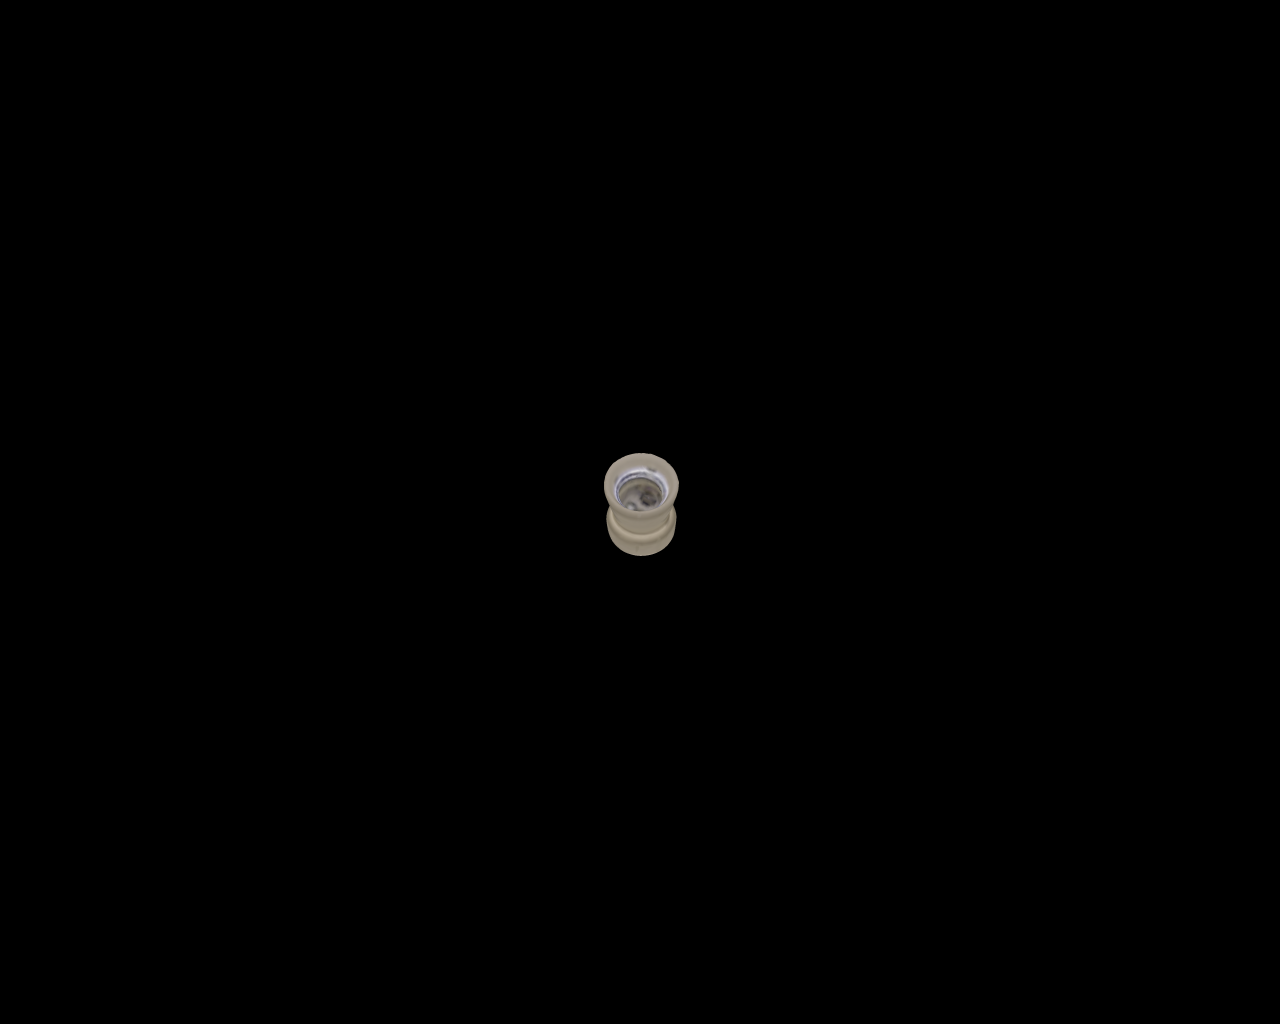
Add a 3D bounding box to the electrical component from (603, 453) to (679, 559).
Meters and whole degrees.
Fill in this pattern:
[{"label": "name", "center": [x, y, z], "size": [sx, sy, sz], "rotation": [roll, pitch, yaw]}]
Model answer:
[{"label": "electrical component", "center": [0.001, -0.003, 0.650], "size": [0.045, 0.045, 0.055], "rotation": [0, -33, 0]}]
